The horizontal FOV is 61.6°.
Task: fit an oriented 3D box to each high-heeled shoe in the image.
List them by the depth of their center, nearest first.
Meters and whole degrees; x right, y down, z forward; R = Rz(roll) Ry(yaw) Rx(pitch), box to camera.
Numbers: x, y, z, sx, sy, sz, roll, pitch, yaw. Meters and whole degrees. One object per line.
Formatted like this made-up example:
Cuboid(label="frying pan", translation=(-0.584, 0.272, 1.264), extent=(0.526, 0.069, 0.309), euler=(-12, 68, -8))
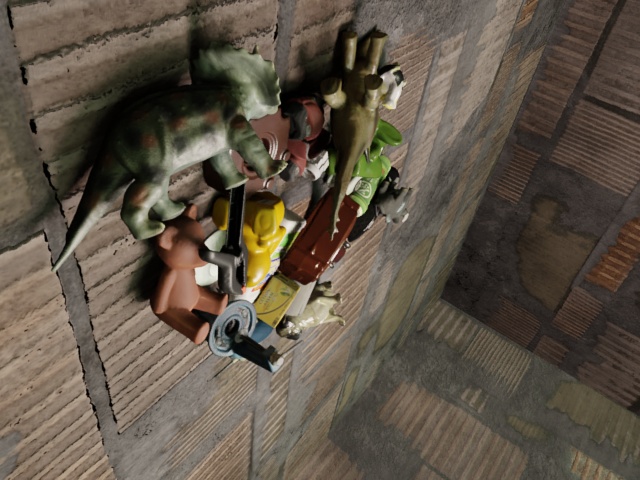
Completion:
Cuboid(label="high-heeled shoe", translation=(0.146, -0.099, 1.504), extent=(0.248, 0.086, 0.145), euler=(-61, 161, 0))

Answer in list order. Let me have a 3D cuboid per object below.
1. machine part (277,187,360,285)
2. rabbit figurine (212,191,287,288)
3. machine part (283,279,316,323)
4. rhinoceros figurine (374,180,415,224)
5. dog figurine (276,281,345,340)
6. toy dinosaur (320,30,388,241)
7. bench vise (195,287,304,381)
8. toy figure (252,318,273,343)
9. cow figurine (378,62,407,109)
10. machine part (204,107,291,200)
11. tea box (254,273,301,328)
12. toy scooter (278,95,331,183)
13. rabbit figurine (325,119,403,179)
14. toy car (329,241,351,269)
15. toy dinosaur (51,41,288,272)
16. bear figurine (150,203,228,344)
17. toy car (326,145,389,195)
Cuboid(label="machine part", translation=(-0.002, -0.004, 1.189), extent=(0.201, 0.087, 0.201), euler=(-60, -174, -17))
Cuboid(label="rabbit figurine", translation=(-0.127, -0.001, 1.000), extent=(0.162, 0.122, 0.173), euler=(-61, 155, -75))
Cuboid(label="machine part", translation=(-0.050, 0.103, 1.352), extent=(0.079, 0.079, 0.243), euler=(-19, 135, -58))
Cuboid(label="rhinoceros figurine", translation=(0.198, -0.095, 1.411), extent=(0.190, 0.073, 0.112), euler=(8, 101, -71))
Cuboid(label="dog figurine", translation=(-0.046, 0.193, 1.495), extent=(0.191, 0.172, 0.121), euler=(-14, 102, -13))
Cuboid(label="toy dinosaur", translation=(0.065, -0.227, 1.002), extent=(0.198, 0.105, 0.471), euler=(82, 22, -55))
Cuboid(label="bench vise", translation=(-0.156, 0.201, 1.061), extent=(0.129, 0.241, 0.223), euler=(-39, 135, -34))
Cuboid(label="toy figure", translation=(-0.177, 0.233, 1.276), extent=(0.058, 0.064, 0.154), euler=(-27, 178, 42))
Cuboid(label="cow figurine", translation=(0.152, -0.345, 1.192), extent=(0.167, 0.068, 0.098), euler=(-55, 166, -71))
Cuboid(label="machine part", translation=(-0.118, -0.150, 0.903), extent=(0.179, 0.056, 0.179), euler=(-44, 153, -30))
Cuboid(label="tea box", translation=(-0.099, 0.134, 1.229), extent=(0.098, 0.068, 0.169), euler=(-57, 180, -2))
Cuboid(label="toy scooter", translation=(-0.023, -0.204, 1.014), extent=(0.135, 0.075, 0.183), euler=(-43, 157, -35))
Cuboid(label="rabbit figurine", translation=(0.101, -0.221, 1.174), extent=(0.159, 0.121, 0.170), euler=(0, 98, -28))
Cuboid(label="toy car", translation=(0.030, 0.020, 1.447), extent=(0.089, 0.053, 0.202), euler=(-48, 162, 1))
Cuboid(label="toy dinosaur", translation=(-0.188, -0.129, 0.697), extent=(0.405, 0.131, 0.192), euler=(-31, 105, -28))
Cuboid(label="bear figurine", translation=(-0.211, 0.051, 0.880), extent=(0.120, 0.132, 0.195), euler=(-61, 175, -58))
Cuboid(label="toy car", translation=(0.093, -0.192, 1.276), extent=(0.201, 0.074, 0.056), euler=(-54, 158, -12))
